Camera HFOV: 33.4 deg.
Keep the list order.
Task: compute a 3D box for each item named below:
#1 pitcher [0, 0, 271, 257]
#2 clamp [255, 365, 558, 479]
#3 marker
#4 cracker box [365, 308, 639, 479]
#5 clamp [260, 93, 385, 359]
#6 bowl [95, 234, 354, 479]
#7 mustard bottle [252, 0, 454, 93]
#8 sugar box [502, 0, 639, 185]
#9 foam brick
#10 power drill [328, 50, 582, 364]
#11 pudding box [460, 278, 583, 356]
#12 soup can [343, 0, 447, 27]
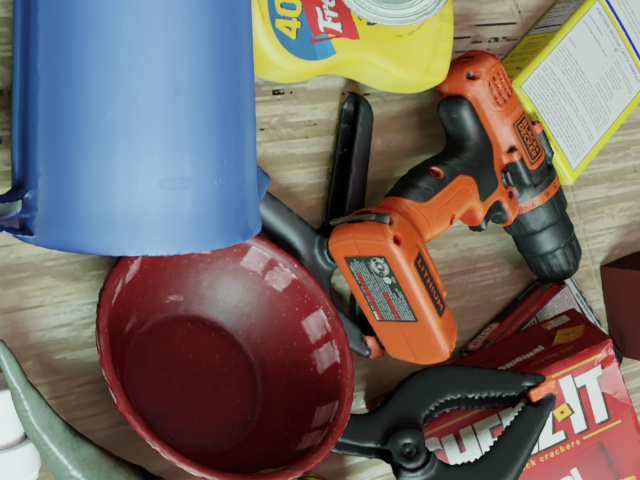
[{"bbox_3d":[-0.102,-0.117,0.532,0.145,0.149,0.243,3,104,7],"label":"pitcher"},{"bbox_3d":[0.044,0.127,0.649,0.209,0.036,0.165,-30,65,-12],"label":"clamp"},{"bbox_3d":[0.201,0.056,0.820,0.020,0.020,0.121,-46,115,-20],"label":"marker"},{"bbox_3d":[0.147,0.180,0.738,0.164,0.072,0.213,-24,109,-5],"label":"cracker box"},{"bbox_3d":[-0.004,0.001,0.681,0.120,0.039,0.171,-16,98,-20],"label":"clamp"},{"bbox_3d":[-0.061,0.071,0.616,0.161,0.055,0.162,17,53,-25],"label":"bowl"},{"bbox_3d":[-0.009,-0.144,0.652,0.191,0.058,0.096,-1,85,-31],"label":"mustard bottle"},{"bbox_3d":[0.199,-0.132,0.790,0.176,0.048,0.093,-47,115,-24],"label":"sugar box"},{"bbox_3d":[0.261,0.052,0.838,0.051,0.053,0.078,-18,104,-29],"label":"foam brick"},{"bbox_3d":[0.097,-0.006,0.703,0.187,0.057,0.184,-48,117,-36],"label":"power drill"},{"bbox_3d":[0.165,0.099,0.791,0.090,0.039,0.113,-38,110,-21],"label":"pudding box"},{"bbox_3d":[0.049,-0.184,0.623,0.068,0.069,0.102,32,53,-29],"label":"soup can"}]
